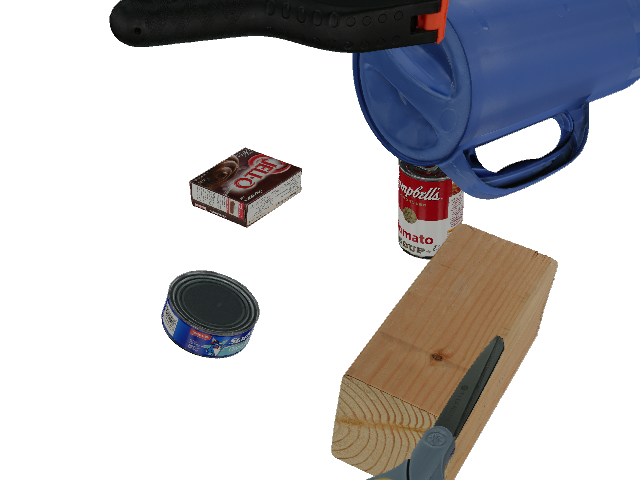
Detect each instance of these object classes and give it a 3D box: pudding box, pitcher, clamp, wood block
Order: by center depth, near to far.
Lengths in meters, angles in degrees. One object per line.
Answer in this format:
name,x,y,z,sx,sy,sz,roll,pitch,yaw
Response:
clamp,-0.022,-0.123,0.558,0.171,0.039,0.120,10,41,14
wood block,0.098,0.087,0.818,0.091,0.090,0.205,23,42,19
pitcher,0.159,-0.140,0.856,0.242,0.149,0.145,-19,35,-33
pudding box,-0.090,-0.066,1.300,0.090,0.039,0.113,21,40,29

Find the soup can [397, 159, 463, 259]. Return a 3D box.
soup can,0.114,-0.040,1.111,0.068,0.102,0.068,-2,36,1

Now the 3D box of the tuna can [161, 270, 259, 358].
tuna can,-0.101,0.068,0.977,0.086,0.034,0.086,15,34,-11

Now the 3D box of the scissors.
scissors,0.075,0.128,0.592,0.096,0.016,0.201,26,50,39
